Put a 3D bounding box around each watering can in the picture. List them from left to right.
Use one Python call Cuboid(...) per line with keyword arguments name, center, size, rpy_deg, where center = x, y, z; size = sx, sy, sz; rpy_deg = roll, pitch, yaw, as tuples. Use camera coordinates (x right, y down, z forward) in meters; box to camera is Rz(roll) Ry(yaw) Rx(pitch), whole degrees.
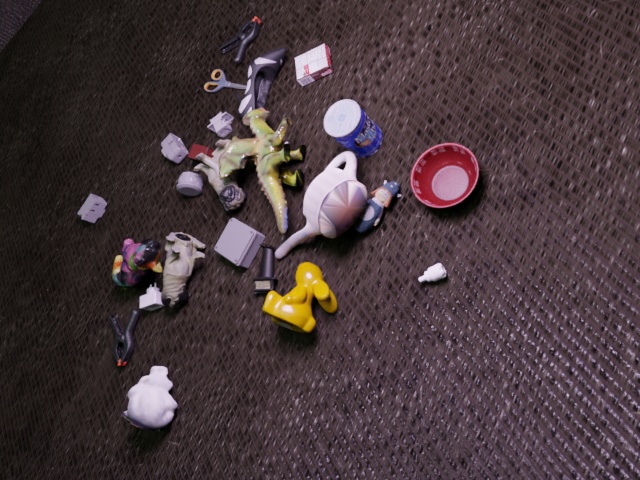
Cuboid(name="watering can", center=(0.004, -0.066, 1.308), size=(0.346, 0.103, 0.227), rpy_deg=(-59, 25, 7))

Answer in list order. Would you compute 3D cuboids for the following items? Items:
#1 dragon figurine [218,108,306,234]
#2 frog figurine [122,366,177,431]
Cuboid(name="dragon figurine", center=(-0.175, -0.209, 1.448), size=(0.242, 0.120, 0.418), rpy_deg=(-3, 65, 23))
Cuboid(name="frog figurine", center=(-0.452, 0.431, 1.411), size=(0.137, 0.121, 0.161), rpy_deg=(23, 75, 2))
